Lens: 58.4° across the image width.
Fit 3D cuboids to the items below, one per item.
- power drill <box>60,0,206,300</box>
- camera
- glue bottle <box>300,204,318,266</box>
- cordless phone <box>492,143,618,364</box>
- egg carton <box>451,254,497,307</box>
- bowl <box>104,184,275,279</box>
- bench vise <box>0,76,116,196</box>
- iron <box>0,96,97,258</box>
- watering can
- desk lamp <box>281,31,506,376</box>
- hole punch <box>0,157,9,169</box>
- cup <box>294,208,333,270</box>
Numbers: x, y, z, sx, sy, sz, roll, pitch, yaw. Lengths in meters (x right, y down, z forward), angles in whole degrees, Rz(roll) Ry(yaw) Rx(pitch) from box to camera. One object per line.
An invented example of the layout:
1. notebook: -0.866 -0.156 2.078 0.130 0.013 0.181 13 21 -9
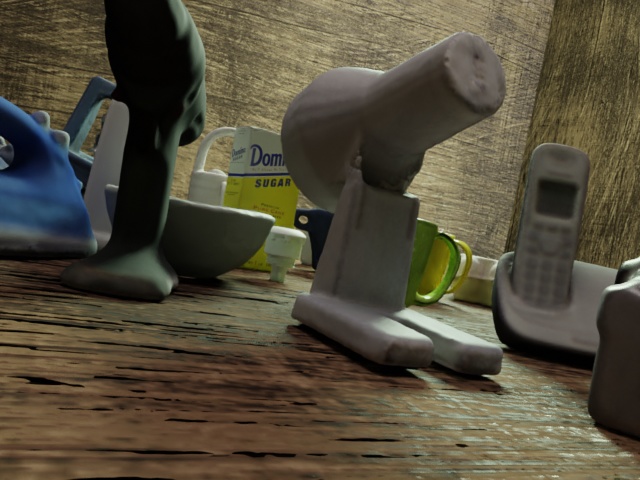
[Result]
1. power drill: -0.129 -0.066 0.428 0.076 0.208 0.229 11 2 -8
2. camera: 0.234 0.062 0.321 0.136 0.101 0.144 12 2 33
3. glue bottle: 0.011 -0.040 0.978 0.037 0.173 0.078 12 2 31
4. cordless phone: 0.234 0.013 0.501 0.147 0.185 0.094 11 2 2
5. egg carton: 0.258 0.063 0.891 0.107 0.069 0.151 12 2 21
6. bowl: -0.132 -0.004 0.568 0.167 0.075 0.167 11 2 0
7. bench vise: -0.326 -0.121 0.749 0.208 0.220 0.121 10 2 -23
8. iron: -0.288 -0.064 0.467 0.118 0.141 0.259 12 2 35
9. watering can: -0.160 -0.081 0.905 0.101 0.194 0.172 9 3 -40
10. desk lamp: 0.051 -0.034 0.421 0.118 0.213 0.202 10 2 -29
11. hole punch: -0.351 -0.054 0.573 0.100 0.091 0.109 12 2 25
12. cup: 0.008 0.003 0.862 0.118 0.095 0.091 10 2 -20
